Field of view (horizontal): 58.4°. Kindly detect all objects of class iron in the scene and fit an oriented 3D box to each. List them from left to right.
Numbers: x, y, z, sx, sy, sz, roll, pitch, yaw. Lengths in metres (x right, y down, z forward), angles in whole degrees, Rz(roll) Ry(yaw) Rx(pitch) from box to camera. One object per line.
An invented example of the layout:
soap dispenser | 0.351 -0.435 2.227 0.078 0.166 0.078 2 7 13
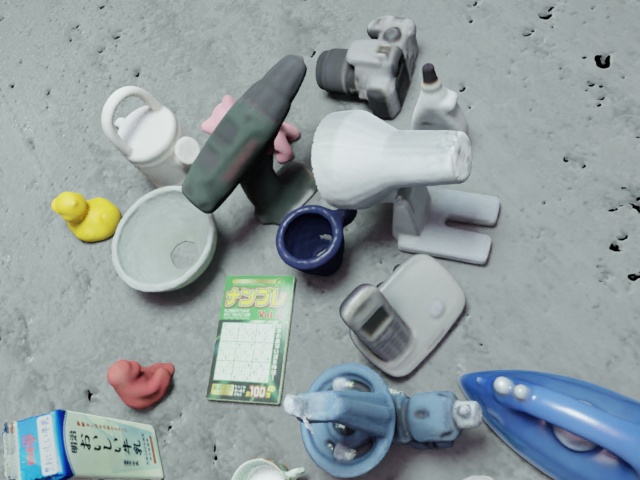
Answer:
iron | 0.258 0.189 0.591 0.257 0.142 0.119 21 75 24

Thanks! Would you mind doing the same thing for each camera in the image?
camera | 0.068 -0.275 0.875 0.136 0.101 0.143 12 71 22

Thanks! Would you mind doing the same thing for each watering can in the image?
watering can | -0.250 -0.155 0.869 0.172 0.194 0.101 3 68 19

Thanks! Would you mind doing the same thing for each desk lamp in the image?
desk lamp | 0.112 -0.070 0.708 0.202 0.214 0.118 10 71 21

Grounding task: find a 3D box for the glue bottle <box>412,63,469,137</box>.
glue bottle | 0.155 -0.176 0.764 0.078 0.173 0.037 13 72 22

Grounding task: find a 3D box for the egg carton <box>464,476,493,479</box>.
egg carton | 0.143 0.324 0.608 0.150 0.069 0.107 -32 62 2

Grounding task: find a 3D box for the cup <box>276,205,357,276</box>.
cup | 0.007 0.003 0.776 0.118 0.095 0.091 -36 62 0

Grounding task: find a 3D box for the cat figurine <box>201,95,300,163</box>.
cat figurine | -0.109 -0.176 0.878 0.127 0.118 0.067 4 68 19

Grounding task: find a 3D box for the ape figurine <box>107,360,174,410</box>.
ape figurine | -0.252 0.188 0.778 0.077 0.092 0.076 24 76 25

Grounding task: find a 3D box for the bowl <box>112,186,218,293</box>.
bowl | -0.219 0.008 0.856 0.167 0.075 0.167 -6 66 15

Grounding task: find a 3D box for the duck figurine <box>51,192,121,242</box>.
duck figurine | -0.383 -0.045 0.924 0.104 0.086 0.077 10 71 21

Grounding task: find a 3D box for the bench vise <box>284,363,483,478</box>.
bench vise | 0.058 0.176 0.614 0.207 0.220 0.121 -24 62 7

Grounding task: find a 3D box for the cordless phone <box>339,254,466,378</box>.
cordless phone | 0.093 0.074 0.667 0.094 0.185 0.148 36 82 27

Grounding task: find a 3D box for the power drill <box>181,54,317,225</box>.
power drill | -0.076 -0.115 0.789 0.075 0.209 0.230 39 83 28
